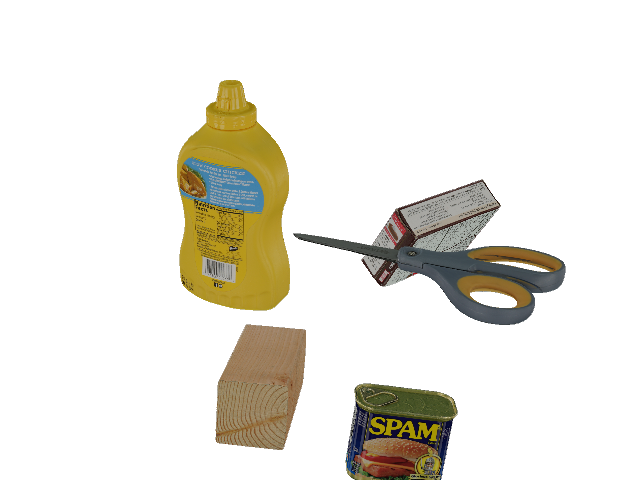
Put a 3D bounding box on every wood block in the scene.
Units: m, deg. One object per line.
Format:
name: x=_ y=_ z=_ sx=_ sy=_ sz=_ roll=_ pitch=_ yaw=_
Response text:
wood block: x=-0.076 y=0.192 z=1.435 sx=0.091 sy=0.090 sz=0.206 roll=5 pitch=16 yaw=4

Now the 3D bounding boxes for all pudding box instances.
pudding box: x=0.105 y=-0.007 z=1.019 sx=0.113 sy=0.039 sz=0.090 roll=-21 pitch=-24 yaw=-33

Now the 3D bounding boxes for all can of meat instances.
can of meat: x=0.079 y=0.197 z=1.067 sx=0.102 sy=0.084 sz=0.057 roll=7 pitch=17 yaw=-4

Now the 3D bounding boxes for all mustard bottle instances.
mustard bottle: x=-0.073 y=-0.039 z=0.887 sx=0.096 sy=0.192 sz=0.058 roll=14 pitch=30 yaw=24

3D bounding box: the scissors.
scissors: x=0.069 y=0.024 z=0.753 sx=0.202 sy=0.016 sz=0.096 roll=3 pitch=29 yaw=11
